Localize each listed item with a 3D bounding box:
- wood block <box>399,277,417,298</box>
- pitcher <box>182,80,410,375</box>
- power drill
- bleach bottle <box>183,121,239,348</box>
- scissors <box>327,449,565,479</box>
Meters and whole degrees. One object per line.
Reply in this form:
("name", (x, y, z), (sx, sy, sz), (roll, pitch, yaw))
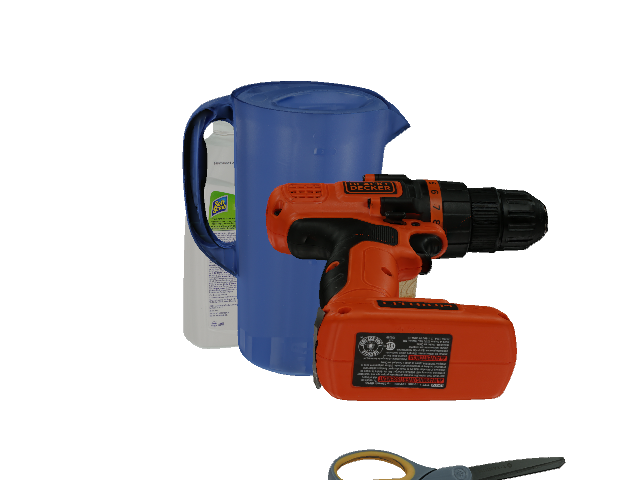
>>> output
("wood block", (0.089, 0.034, 1.555), (0.091, 0.090, 0.206), (4, 25, 0))
("pitcher", (-0.025, -0.012, 0.919), (0.149, 0.243, 0.144), (20, 24, 39))
("power drill", (0.060, 0.020, 0.634), (0.184, 0.057, 0.187), (-1, 27, -3))
("bleach bottle", (-0.097, -0.012, 1.164), (0.102, 0.251, 0.068), (-5, 16, -30))
("scissors", (0.106, 0.208, 0.863), (0.201, 0.016, 0.096), (5, 44, -3))
